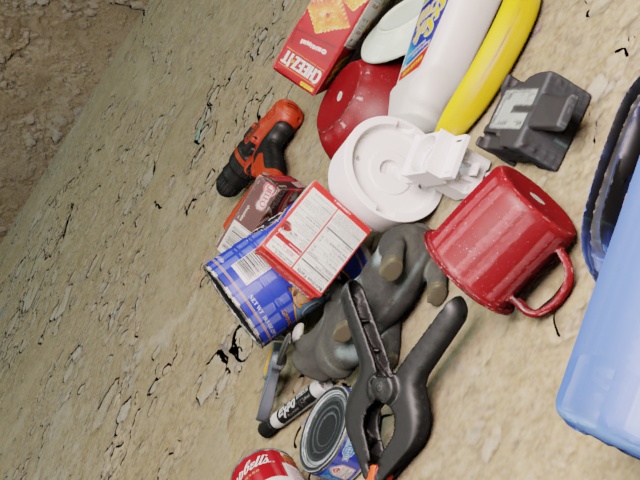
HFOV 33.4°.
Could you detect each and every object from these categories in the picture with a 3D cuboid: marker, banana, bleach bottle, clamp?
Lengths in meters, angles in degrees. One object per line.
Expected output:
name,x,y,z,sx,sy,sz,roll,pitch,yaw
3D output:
marker,-0.028,0.173,1.088,0.121,0.020,0.020,-43,30,41
banana,0.166,-0.174,1.023,0.198,0.037,0.069,-63,4,-1
bleach bottle,0.130,-0.204,1.095,0.103,0.068,0.251,3,71,68
clamp,0.067,0.116,0.874,0.120,0.039,0.171,-5,85,44

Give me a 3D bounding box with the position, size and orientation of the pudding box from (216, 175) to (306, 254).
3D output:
pudding box,-0.070,-0.026,1.314,0.114,0.039,0.089,-56,-19,16

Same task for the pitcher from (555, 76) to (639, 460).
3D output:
pitcher,0.216,0.004,0.594,0.149,0.145,0.243,29,-97,-80

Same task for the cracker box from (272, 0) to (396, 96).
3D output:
cracker box,0.040,-0.288,1.277,0.214,0.072,0.164,-57,-6,21

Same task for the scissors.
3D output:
scissors,-0.047,0.143,1.090,0.202,0.016,0.096,135,147,-82

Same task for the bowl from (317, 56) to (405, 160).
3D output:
bowl,0.043,-0.155,1.242,0.162,0.055,0.162,-47,28,34

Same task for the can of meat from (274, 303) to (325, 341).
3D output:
can of meat,-0.032,0.062,1.169,0.084,0.057,0.102,-12,55,65

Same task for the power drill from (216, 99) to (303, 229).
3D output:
power drill,-0.090,-0.083,1.453,0.185,0.057,0.187,-49,27,32

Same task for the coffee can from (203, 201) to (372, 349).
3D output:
coffee can,-0.032,0.027,1.072,0.140,0.103,0.103,-36,20,-10

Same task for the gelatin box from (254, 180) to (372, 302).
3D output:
gelatin box,-0.007,0.001,1.000,0.089,0.073,0.030,-52,7,-22

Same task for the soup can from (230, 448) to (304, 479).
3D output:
soup can,-0.039,0.244,0.972,0.068,0.068,0.102,-60,23,8

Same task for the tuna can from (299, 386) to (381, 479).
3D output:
tuna can,0.017,0.176,0.966,0.086,0.033,0.086,-48,27,34

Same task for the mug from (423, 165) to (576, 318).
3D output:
mug,0.146,0.005,0.812,0.082,0.093,0.117,-49,57,21
